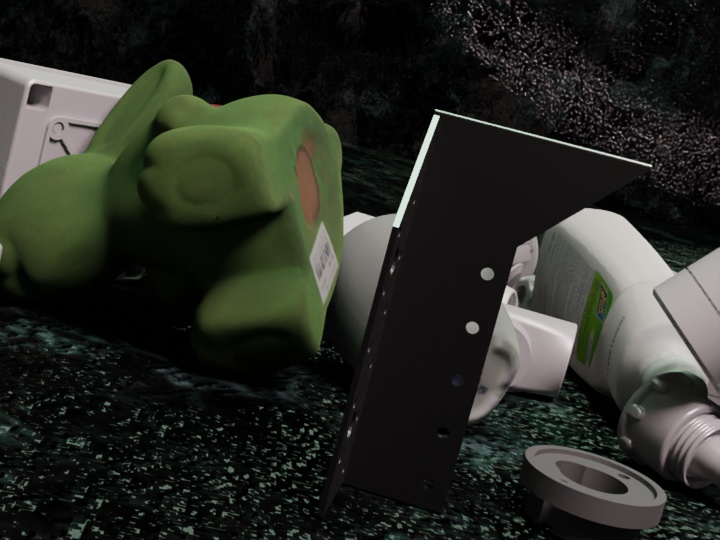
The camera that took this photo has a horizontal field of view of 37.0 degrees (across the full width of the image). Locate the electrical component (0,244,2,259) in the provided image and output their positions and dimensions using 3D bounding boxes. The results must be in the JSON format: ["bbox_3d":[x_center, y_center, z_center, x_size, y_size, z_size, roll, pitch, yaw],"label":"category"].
[{"bbox_3d":[-0.189,-0.018,0.448,0.047,0.076,0.066,21,11,34],"label":"electrical component"}]

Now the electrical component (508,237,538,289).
[{"bbox_3d":[0.097,-0.015,0.860,0.080,0.080,0.051,20,17,30],"label":"electrical component"}]

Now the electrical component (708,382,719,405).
[{"bbox_3d":[0.222,0.054,0.646,0.066,0.076,0.047,15,9,1],"label":"electrical component"}]

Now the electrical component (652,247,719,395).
[{"bbox_3d":[0.202,0.041,0.502,0.138,0.074,0.052,51,14,-24],"label":"electrical component"}]

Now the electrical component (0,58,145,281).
[{"bbox_3d":[-0.164,-0.052,0.595,0.056,0.108,0.109,25,14,36],"label":"electrical component"}]

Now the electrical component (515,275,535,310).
[{"bbox_3d":[0.151,0.025,0.841,0.061,0.035,0.035,13,9,-23],"label":"electrical component"}]

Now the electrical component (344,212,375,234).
[{"bbox_3d":[0.000,0.000,0.678,0.062,0.061,0.096,18,10,18],"label":"electrical component"}]

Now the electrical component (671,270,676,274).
[{"bbox_3d":[0.214,0.017,0.892,0.079,0.063,0.121,13,10,-8],"label":"electrical component"}]

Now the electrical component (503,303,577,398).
[{"bbox_3d":[0.076,0.043,0.590,0.077,0.044,0.079,16,10,9],"label":"electrical component"}]

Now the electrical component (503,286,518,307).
[{"bbox_3d":[0.066,0.028,0.666,0.055,0.048,0.066,10,7,20],"label":"electrical component"}]

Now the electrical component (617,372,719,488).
[{"bbox_3d":[0.155,0.080,0.499,0.048,0.048,0.062,8,21,-35],"label":"electrical component"}]
